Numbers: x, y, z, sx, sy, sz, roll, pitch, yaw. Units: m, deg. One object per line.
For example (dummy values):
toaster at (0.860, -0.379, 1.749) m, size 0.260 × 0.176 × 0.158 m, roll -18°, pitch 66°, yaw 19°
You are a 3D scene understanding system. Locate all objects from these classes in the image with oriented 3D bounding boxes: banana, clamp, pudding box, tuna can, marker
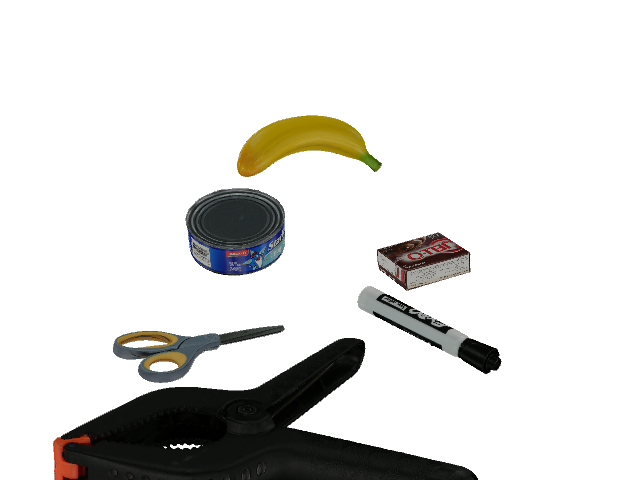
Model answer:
banana at (-0.018, -0.102, 1.128) m, size 0.197 × 0.037 × 0.070 m, roll -7°, pitch 49°, yaw -41°
clamp at (-0.038, 0.102, 0.584) m, size 0.209 × 0.036 × 0.165 m, roll -2°, pitch 22°, yaw -14°
pudding box at (0.154, 0.030, 1.592) m, size 0.113 × 0.039 × 0.090 m, roll -17°, pitch 25°, yaw -20°
tuna can at (-0.073, -0.008, 0.930) m, size 0.086 × 0.034 × 0.086 m, roll -1°, pitch 38°, yaw 0°
marker at (0.076, 0.063, 0.756) m, size 0.121 × 0.020 × 0.020 m, roll 26°, pitch 17°, yaw 38°

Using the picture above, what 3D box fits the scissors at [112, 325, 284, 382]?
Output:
scissors at (-0.122, 0.121, 1.160) m, size 0.201 × 0.016 × 0.096 m, roll 0°, pitch 27°, yaw -20°
